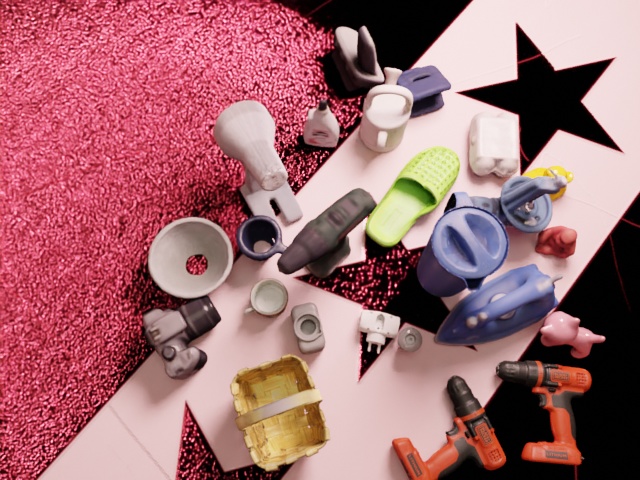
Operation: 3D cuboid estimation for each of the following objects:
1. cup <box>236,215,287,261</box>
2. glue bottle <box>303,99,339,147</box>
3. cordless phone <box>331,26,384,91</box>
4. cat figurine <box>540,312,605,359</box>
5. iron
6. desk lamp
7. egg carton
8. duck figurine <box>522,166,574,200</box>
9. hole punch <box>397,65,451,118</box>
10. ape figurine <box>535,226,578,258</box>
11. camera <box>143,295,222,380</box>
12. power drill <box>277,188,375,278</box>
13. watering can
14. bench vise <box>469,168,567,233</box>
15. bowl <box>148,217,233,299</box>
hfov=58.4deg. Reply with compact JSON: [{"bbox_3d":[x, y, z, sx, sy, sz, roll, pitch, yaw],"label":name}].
[{"bbox_3d":[-0.107,0.011,1.162,0.117,0.095,0.092,26,75,6],"label":"cup"},{"bbox_3d":[0.003,-0.248,1.199,0.078,0.173,0.037,3,74,0],"label":"glue bottle"},{"bbox_3d":[0.086,-0.424,1.245,0.094,0.185,0.147,-25,76,-8],"label":"cordless phone"},{"bbox_3d":[0.486,0.179,1.114,0.127,0.118,0.067,18,74,4],"label":"cat figurine"},{"bbox_3d":[0.348,0.133,1.112,0.258,0.141,0.118,-26,76,-8],"label":"iron"},{"bbox_3d":[-0.116,-0.146,1.146,0.118,0.213,0.203,-27,76,-8],"label":"desk lamp"},{"bbox_3d":[0.378,-0.209,1.249,0.107,0.069,0.150,3,74,0],"label":"egg carton"},{"bbox_3d":[0.486,-0.129,1.220,0.104,0.086,0.077,1,74,-1],"label":"duck figurine"},{"bbox_3d":[0.222,-0.342,1.273,0.109,0.091,0.101,-20,75,-7],"label":"hole punch"},{"bbox_3d":[0.497,-0.001,1.180,0.076,0.092,0.077,-37,78,-11],"label":"ape figurine"},{"bbox_3d":[-0.257,0.178,1.108,0.137,0.101,0.143,-31,77,-9],"label":"camera"},{"bbox_3d":[0.010,0.004,1.108,0.075,0.208,0.230,43,78,11],"label":"power drill"},{"bbox_3d":[0.138,-0.276,1.199,0.101,0.194,0.173,-12,74,-4],"label":"watering can"},{"bbox_3d":[0.380,-0.065,1.129,0.207,0.220,0.121,-19,75,-6],"label":"bench vise"},{"bbox_3d":[-0.255,0.043,1.161,0.167,0.075,0.167,0,74,-1],"label":"bowl"}]
